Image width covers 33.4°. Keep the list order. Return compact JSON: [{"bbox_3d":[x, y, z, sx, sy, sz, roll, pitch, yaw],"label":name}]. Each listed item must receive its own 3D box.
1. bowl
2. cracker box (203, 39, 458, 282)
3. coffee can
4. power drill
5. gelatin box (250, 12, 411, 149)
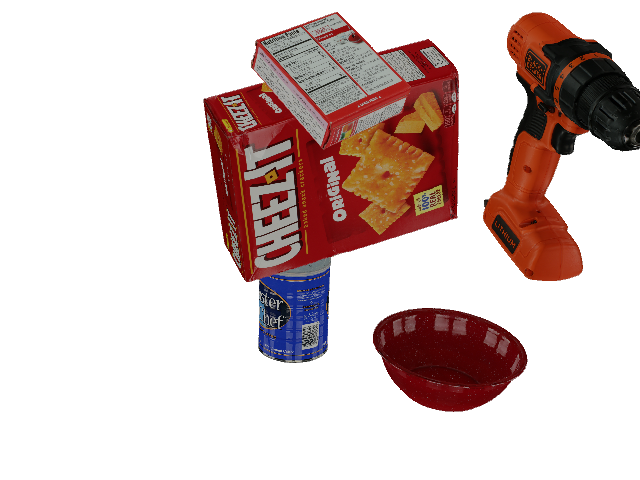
[{"bbox_3d":[0.132,0.132,1.122,0.162,0.055,0.162,5,25,-2],"label":"bowl"},{"bbox_3d":[0.016,-0.068,0.944,0.213,0.164,0.072,-17,42,-15],"label":"cracker box"},{"bbox_3d":[-0.038,0.089,1.523,0.103,0.140,0.103,1,22,-1],"label":"coffee can"},{"bbox_3d":[0.189,-0.064,0.835,0.057,0.188,0.184,-3,34,-15],"label":"power drill"},{"bbox_3d":[0.006,-0.113,0.741,0.073,0.089,0.030,-27,-26,-29],"label":"gelatin box"}]
